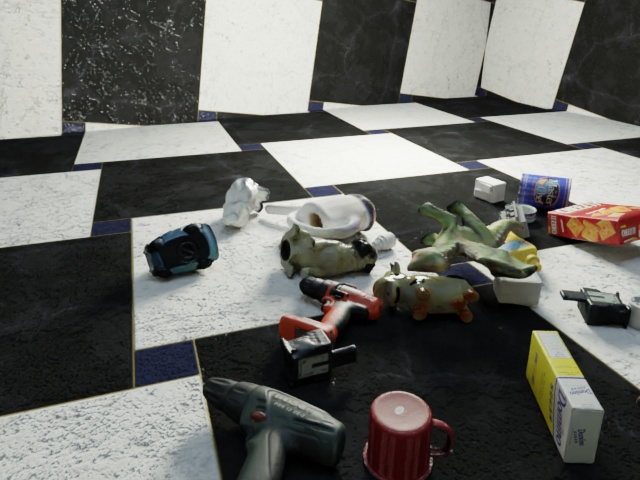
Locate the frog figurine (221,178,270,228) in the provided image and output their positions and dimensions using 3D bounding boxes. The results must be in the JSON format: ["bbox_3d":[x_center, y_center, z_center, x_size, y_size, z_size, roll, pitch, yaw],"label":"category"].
[{"bbox_3d":[-0.231,-0.099,1.442,0.136,0.122,0.162,-24,10,48],"label":"frog figurine"}]

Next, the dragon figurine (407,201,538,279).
[{"bbox_3d":[0.350,0.019,1.094,0.411,0.120,0.247,-4,32,-23],"label":"dragon figurine"}]

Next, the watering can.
[{"bbox_3d":[0.004,-0.070,1.391,0.225,0.102,0.351,-12,21,-28],"label":"watering can"}]
